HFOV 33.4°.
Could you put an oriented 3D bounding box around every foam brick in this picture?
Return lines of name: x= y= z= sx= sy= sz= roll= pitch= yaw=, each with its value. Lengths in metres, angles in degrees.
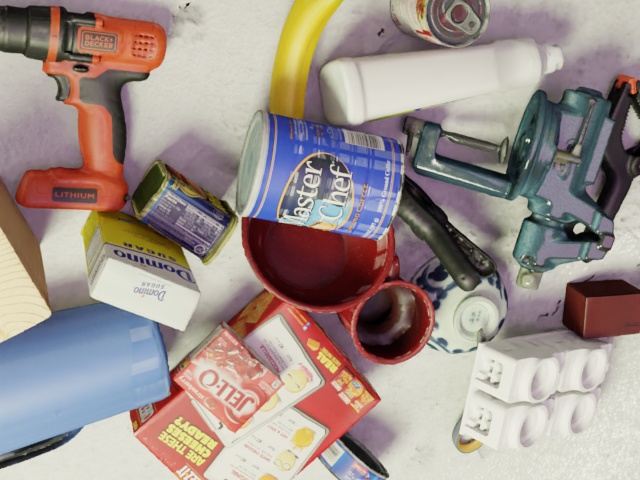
foam brick: x=0.329 y=0.080 z=1.240 sx=0.078 sy=0.051 sz=0.053 roll=-3 pitch=107 yaw=-16

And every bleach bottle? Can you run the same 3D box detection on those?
bleach bottle: x=0.132 y=-0.167 z=1.080 sx=0.250 sy=0.103 sz=0.068 roll=-12 pitch=98 yaw=-13

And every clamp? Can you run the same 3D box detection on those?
clamp: x=0.348 y=-0.080 z=1.207 sx=0.164 sy=0.036 sz=0.210 roll=-23 pitch=112 yaw=-11
clamp: x=0.116 y=-0.012 z=1.108 sx=0.171 sy=0.120 sz=0.039 roll=43 pitch=101 yaw=1

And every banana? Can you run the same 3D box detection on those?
banana: x=-0.019 y=-0.175 z=1.047 sx=0.037 sy=0.070 sz=0.198 roll=1 pitch=127 yaw=-30

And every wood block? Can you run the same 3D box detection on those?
wood block: x=-0.303 y=0.017 z=0.944 sx=0.090 sy=0.206 sz=0.091 roll=-27 pitch=112 yaw=-8

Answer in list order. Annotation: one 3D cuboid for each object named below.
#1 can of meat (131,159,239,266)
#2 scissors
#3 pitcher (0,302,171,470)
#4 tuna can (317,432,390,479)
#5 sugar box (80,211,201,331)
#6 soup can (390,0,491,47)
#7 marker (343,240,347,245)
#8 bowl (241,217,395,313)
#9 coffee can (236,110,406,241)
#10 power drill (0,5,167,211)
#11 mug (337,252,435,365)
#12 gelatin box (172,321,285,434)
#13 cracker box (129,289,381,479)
can of meat: x=-0.135 y=-0.029 z=1.040 sx=0.083 sy=0.102 sz=0.057 roll=34 pitch=95 yaw=-20
scissors: x=0.175 y=0.181 z=1.209 sx=0.096 sy=0.016 sz=0.201 roll=-31 pitch=131 yaw=4
pitcher: x=-0.274 y=0.141 z=1.041 sx=0.242 sy=0.149 sz=0.145 roll=-14 pitch=86 yaw=-16
tuna can: x=0.034 y=0.245 z=1.178 sx=0.086 sy=0.086 sz=0.034 roll=39 pitch=93 yaw=-23
sugar box: x=-0.171 y=0.021 z=1.002 sx=0.093 sy=0.176 sz=0.048 roll=23 pitch=98 yaw=-21
soup can: x=0.117 y=-0.230 z=1.057 sx=0.068 sy=0.102 sz=0.068 roll=-5 pitch=107 yaw=-16
marker: x=0.020 y=0.008 z=1.142 sx=0.121 sy=0.020 sz=0.020 roll=-31 pitch=112 yaw=-7
bowl: x=-0.007 y=0.001 z=1.091 sx=0.162 sy=0.055 sz=0.162 roll=5 pitch=73 yaw=-15
coffee can: x=-0.001 y=-0.061 z=1.025 sx=0.140 sy=0.103 sz=0.103 roll=10 pitch=102 yaw=-14
power drill: x=-0.242 y=-0.124 z=1.003 sx=0.184 sy=0.057 sz=0.188 roll=3 pitch=104 yaw=-18
mug: x=0.066 y=0.064 z=1.138 sx=0.093 sy=0.081 sz=0.117 roll=-3 pitch=106 yaw=-16
gelatin box: x=-0.091 y=0.138 z=1.064 sx=0.073 sy=0.030 sz=0.089 roll=-44 pitch=108 yaw=0
cracker box: x=-0.069 y=0.174 z=1.135 sx=0.213 sy=0.072 sz=0.164 roll=-41 pitch=111 yaw=-1
